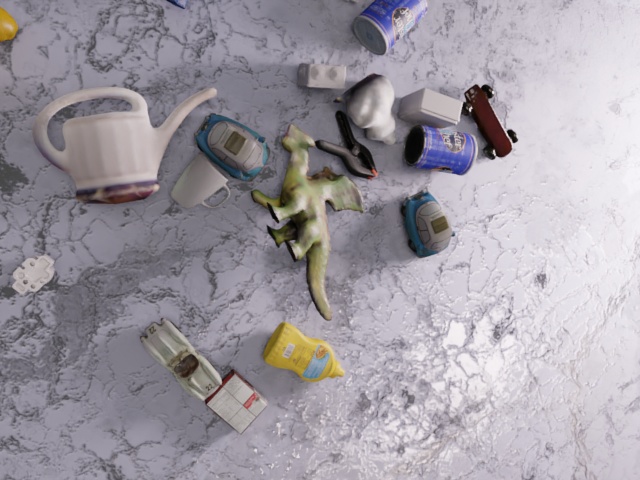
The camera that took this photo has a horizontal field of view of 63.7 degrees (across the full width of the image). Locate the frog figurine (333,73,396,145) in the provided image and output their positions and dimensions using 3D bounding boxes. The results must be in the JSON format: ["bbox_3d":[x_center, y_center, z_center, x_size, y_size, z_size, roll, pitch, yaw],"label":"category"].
[{"bbox_3d":[0.128,-0.284,1.153,0.121,0.158,0.140,-30,11,39],"label":"frog figurine"}]

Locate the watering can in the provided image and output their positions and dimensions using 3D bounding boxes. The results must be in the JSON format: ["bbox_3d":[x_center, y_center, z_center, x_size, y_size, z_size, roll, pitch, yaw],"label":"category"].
[{"bbox_3d":[-0.362,-0.189,1.006,0.349,0.223,0.104,-10,8,-16],"label":"watering can"}]

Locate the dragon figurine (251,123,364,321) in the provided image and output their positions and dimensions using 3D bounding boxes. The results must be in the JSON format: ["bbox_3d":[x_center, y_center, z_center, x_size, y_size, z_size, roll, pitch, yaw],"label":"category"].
[{"bbox_3d":[0.003,-0.057,1.129,0.245,0.409,0.121,-30,6,-24],"label":"dragon figurine"}]
